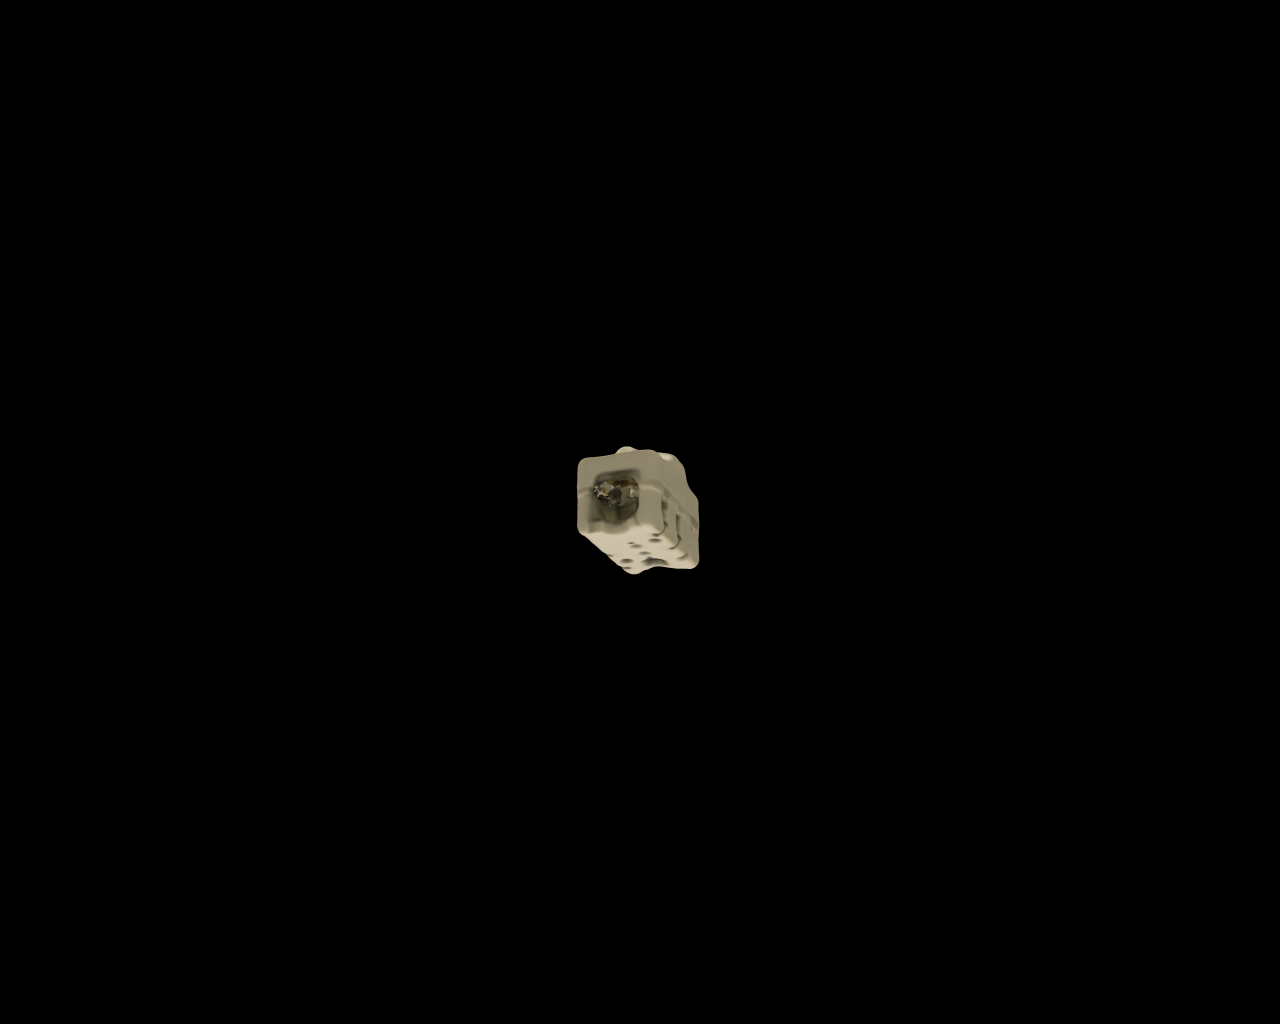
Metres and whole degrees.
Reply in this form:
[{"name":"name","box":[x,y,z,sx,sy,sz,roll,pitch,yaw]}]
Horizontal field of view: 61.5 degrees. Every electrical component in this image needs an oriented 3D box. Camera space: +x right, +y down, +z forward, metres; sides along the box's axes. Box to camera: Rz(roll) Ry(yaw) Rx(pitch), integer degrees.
[{"name":"electrical component","box":[0.001,-0.003,0.650,0.050,0.056,0.089,-7,-21,18]}]
